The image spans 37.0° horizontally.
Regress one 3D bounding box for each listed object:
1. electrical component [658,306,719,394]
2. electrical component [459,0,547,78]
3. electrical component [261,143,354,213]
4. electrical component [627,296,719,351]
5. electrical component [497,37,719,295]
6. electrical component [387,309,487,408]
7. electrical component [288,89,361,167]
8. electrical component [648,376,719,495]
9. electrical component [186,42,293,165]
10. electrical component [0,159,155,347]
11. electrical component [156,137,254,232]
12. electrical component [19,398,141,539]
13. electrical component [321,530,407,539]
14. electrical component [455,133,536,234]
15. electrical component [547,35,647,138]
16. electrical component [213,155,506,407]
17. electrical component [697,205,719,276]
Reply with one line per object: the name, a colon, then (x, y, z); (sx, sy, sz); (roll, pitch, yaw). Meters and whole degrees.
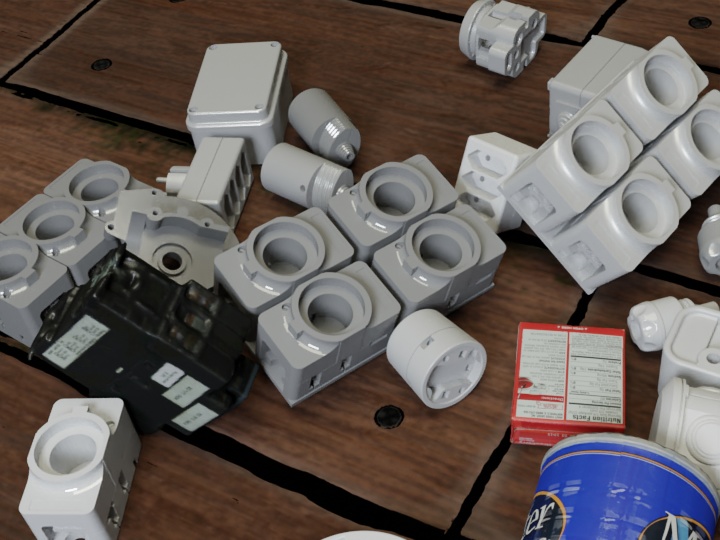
electrical component: (0.245, 0.070, 0.694); (0.095, 0.059, 0.053); (17, 51, 24)
electrical component: (0.130, -0.218, 1.000); (0.057, 0.058, 0.078); (25, 54, 26)
electrical component: (-0.038, -0.072, 0.894); (0.081, 0.043, 0.043); (25, 54, 30)
electrical component: (0.221, 0.035, 0.752); (0.061, 0.035, 0.035); (-14, 45, -8)
electrical component: (0.207, -0.084, 0.815); (0.105, 0.060, 0.186); (49, 62, -2)
electrical component: (0.051, 0.060, 0.742); (0.055, 0.055, 0.047); (-29, 45, -19)
electrical component: (-0.027, -0.120, 0.938); (0.043, 0.043, 0.081); (-24, 47, -14)
electrical component: (0.203, 0.108, 0.651); (0.051, 0.080, 0.080); (11, 48, 12)
electrical component: (-0.107, -0.152, 0.974); (0.078, 0.057, 0.113); (-1, 46, 8)
electrical component: (-0.237, -0.017, 0.859); (0.089, 0.061, 0.150); (23, 53, 28)
electrical component: (-0.139, -0.068, 0.903); (0.076, 0.047, 0.083); (3, 46, 12)
electrical component: (-0.183, 0.132, 0.707); (0.050, 0.055, 0.089); (-2, 46, 8)
electrical component: (0.002, 0.208, 0.598); (0.108, 0.060, 0.108); (-5, 45, 5)
electrical component: (0.118, -0.072, 0.858); (0.047, 0.065, 0.077); (29, 27, 32)
electrical component: (0.202, -0.144, 0.911); (0.061, 0.061, 0.096); (24, 54, 29)
electrical component: (0.000, 0.000, 0.773); (0.186, 0.060, 0.105); (-29, 65, -24)
electrical component: (0.269, -0.025, 0.803); (0.035, 0.035, 0.061); (-1, 43, 9)
